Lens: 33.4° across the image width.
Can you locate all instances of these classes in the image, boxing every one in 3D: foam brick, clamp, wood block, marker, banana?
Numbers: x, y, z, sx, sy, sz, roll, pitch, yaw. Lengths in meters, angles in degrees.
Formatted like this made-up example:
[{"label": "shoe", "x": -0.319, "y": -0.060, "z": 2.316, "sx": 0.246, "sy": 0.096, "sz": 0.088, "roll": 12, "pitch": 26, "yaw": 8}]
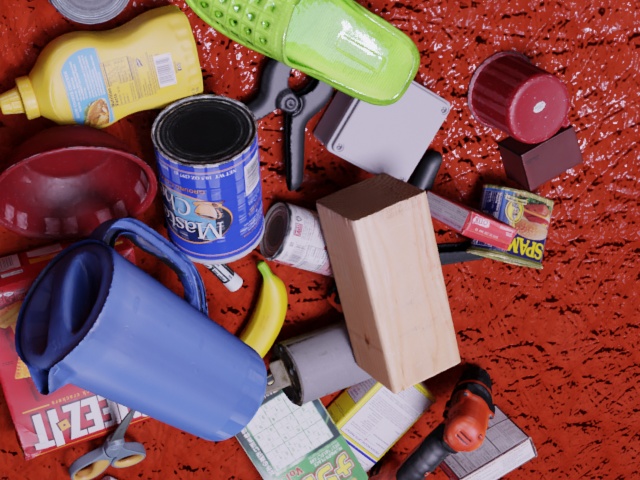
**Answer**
[{"label": "foam brick", "x": 0.261, "y": -0.104, "z": 1.262, "sx": 0.078, "sy": 0.051, "sz": 0.053, "roll": -28, "pitch": 120, "yaw": -10}, {"label": "clamp", "x": -0.030, "y": -0.137, "z": 1.126, "sx": 0.120, "sy": 0.039, "sz": 0.171, "roll": 36, "pitch": 98, "yaw": -31}, {"label": "wood block", "x": 0.074, "y": 0.045, "z": 1.143, "sx": 0.090, "sy": 0.091, "sz": 0.206, "roll": -23, "pitch": 115, "yaw": -20}, {"label": "marker", "x": -0.128, "y": 0.014, "z": 1.165, "sx": 0.020, "sy": 0.020, "sz": 0.121, "roll": -43, "pitch": 123, "yaw": 0}, {"label": "banana", "x": -0.089, "y": 0.114, "z": 1.221, "sx": 0.069, "sy": 0.037, "sz": 0.198, "roll": 26, "pitch": 101, "yaw": -20}, {"label": "clamp", "x": 0.103, "y": 0.018, "z": 1.258, "sx": 0.210, "sy": 0.036, "sz": 0.164, "roll": -44, "pitch": 122, "yaw": -4}]

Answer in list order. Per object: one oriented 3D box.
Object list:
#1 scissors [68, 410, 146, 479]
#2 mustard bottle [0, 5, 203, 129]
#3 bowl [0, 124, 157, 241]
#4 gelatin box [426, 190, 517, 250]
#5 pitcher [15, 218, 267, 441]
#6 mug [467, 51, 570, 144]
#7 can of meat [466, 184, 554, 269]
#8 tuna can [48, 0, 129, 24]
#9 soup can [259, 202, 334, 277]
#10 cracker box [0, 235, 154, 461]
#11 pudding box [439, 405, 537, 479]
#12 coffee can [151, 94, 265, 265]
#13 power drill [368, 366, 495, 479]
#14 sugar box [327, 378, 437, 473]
[{"label": "scissors", "x": -0.210, "y": 0.220, "z": 1.168, "sx": 0.096, "sy": 0.016, "sz": 0.202, "roll": -2, "pitch": 151, "yaw": -41}, {"label": "mustard bottle", "x": -0.213, "y": -0.156, "z": 1.026, "sx": 0.191, "sy": 0.058, "sz": 0.096, "roll": -19, "pitch": 127, "yaw": -15}, {"label": "bowl", "x": -0.242, "y": -0.063, "z": 1.034, "sx": 0.162, "sy": 0.055, "sz": 0.162, "roll": -12, "pitch": 152, "yaw": -6}, {"label": "gelatin box", "x": 0.166, "y": -0.023, "z": 1.200, "sx": 0.073, "sy": 0.089, "sz": 0.030, "roll": 19, "pitch": 98, "yaw": -34}, {"label": "pitcher", "x": -0.163, "y": 0.099, "z": 1.054, "sx": 0.149, "sy": 0.145, "sz": 0.242, "roll": -43, "pitch": 131, "yaw": 12}, {"label": "mug", "x": 0.236, "y": -0.154, "z": 1.209, "sx": 0.117, "sy": 0.082, "sz": 0.093, "roll": 23, "pitch": 102, "yaw": -30}, {"label": "can of meat", "x": 0.228, "y": -0.016, "z": 1.267, "sx": 0.101, "sy": 0.058, "sz": 0.084, "roll": 14, "pitch": 87, "yaw": -41}, {"label": "tuna can", "x": -0.217, "y": -0.246, "z": 0.997, "sx": 0.086, "sy": 0.034, "sz": 0.086, "roll": -9, "pitch": 116, "yaw": -20}, {"label": "soup can", "x": -0.008, "y": 0.001, "z": 1.183, "sx": 0.102, "sy": 0.069, "sz": 0.068, "roll": 15, "pitch": 106, "yaw": -28}, {"label": "cracker box", "x": -0.260, "y": 0.109, "z": 1.121, "sx": 0.164, "sy": 0.072, "sz": 0.214, "roll": -16, "pitch": 119, "yaw": -17}, {"label": "pudding box", "x": 0.211, "y": 0.274, "z": 1.392, "sx": 0.113, "sy": 0.090, "sz": 0.039, "roll": -30, "pitch": 121, "yaw": -9}, {"label": "coffee can", "x": -0.109, "y": -0.059, "z": 1.065, "sx": 0.102, "sy": 0.103, "sz": 0.140, "roll": -18, "pitch": 140, "yaw": -15}, {"label": "power drill", "x": 0.141, "y": 0.248, "z": 1.331, "sx": 0.057, "sy": 0.184, "sz": 0.188, "roll": 42, "pitch": 110, "yaw": 1}, {"label": "sugar box", "x": 0.053, "y": 0.230, "z": 1.331, "sx": 0.176, "sy": 0.048, "sz": 0.093, "roll": -44, "pitch": 122, "yaw": 5}]
